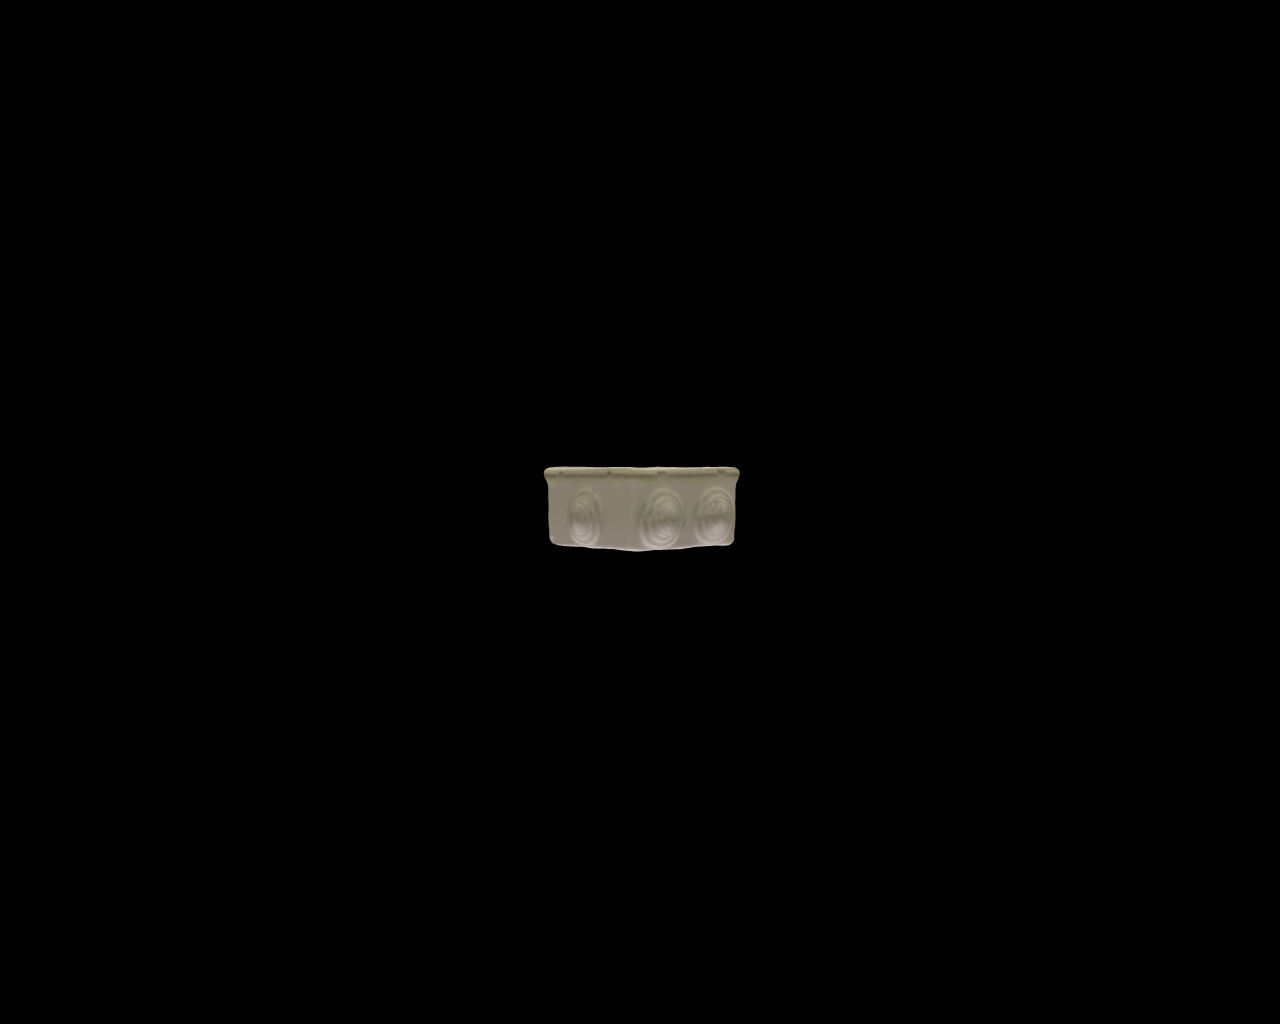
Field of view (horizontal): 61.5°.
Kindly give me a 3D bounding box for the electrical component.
[{"bbox_3d":[0.001,-0.003,0.650,0.100,0.048,0.099,-2,3,-40],"label":"electrical component"}]
